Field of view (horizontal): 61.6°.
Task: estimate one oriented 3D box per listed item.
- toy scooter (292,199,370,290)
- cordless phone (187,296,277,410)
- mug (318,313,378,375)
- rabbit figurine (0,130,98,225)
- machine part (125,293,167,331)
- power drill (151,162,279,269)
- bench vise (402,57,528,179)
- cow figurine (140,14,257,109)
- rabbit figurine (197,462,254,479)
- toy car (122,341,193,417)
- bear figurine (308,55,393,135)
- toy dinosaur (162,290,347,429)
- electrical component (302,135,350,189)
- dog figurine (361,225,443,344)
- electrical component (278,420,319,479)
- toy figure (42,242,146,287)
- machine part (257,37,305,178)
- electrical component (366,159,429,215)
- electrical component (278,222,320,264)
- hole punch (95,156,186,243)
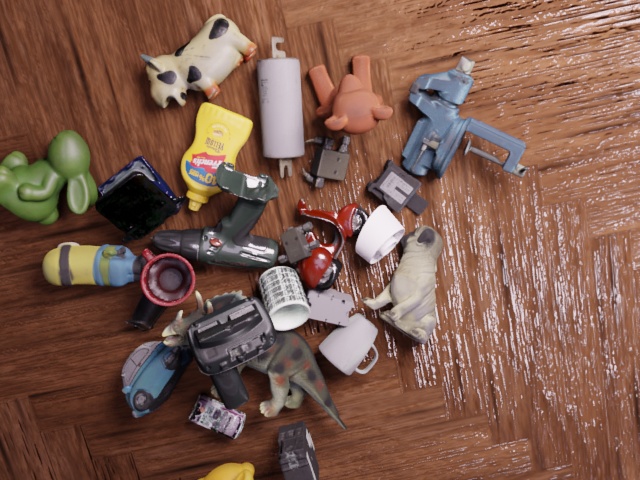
[{"bbox_3d":[-0.002,-0.003,1.007,0.135,0.075,0.183,30,98,-5],"label":"toy scooter"},{"bbox_3d":[-0.137,0.205,0.939,0.147,0.089,0.184,-24,113,-14],"label":"cordless phone"},{"bbox_3d":[0.070,0.206,1.053,0.109,0.081,0.107,39,91,-6],"label":"mug"},{"bbox_3d":[-0.468,-0.109,0.940,0.170,0.121,0.159,-39,108,9],"label":"rabbit figurine"},{"bbox_3d":[-0.315,0.116,1.039,0.084,0.039,0.139,36,96,-15],"label":"machine part"},{"bbox_3d":[-0.174,-0.033,0.959,0.232,0.086,0.207,15,124,-13],"label":"power drill"},{"bbox_3d":[0.260,-0.191,0.942,0.241,0.129,0.223,29,108,10],"label":"bench vise"},{"bbox_3d":[-0.217,-0.304,0.926,0.195,0.085,0.127,-44,99,4],"label":"cow figurine"},{"bbox_3d":[-0.178,0.534,1.069,0.162,0.173,0.121,-32,98,9],"label":"rabbit figurine"},{"bbox_3d":[-0.327,0.252,1.039,0.103,0.109,0.161,32,91,9],"label":"toy car"},{"bbox_3d":[0.046,-0.241,0.894,0.120,0.196,0.131,-14,102,4],"label":"bear figurine"},{"bbox_3d":[-0.101,0.222,1.037,0.405,0.131,0.192,21,101,-13],"label":"toy dinosaur"},{"bbox_3d":[0.010,-0.146,0.993,0.078,0.045,0.102,-1,107,-31],"label":"electrical component"},{"bbox_3d":[0.197,0.087,1.031,0.190,0.121,0.172,-54,134,-8],"label":"dog figurine"},{"bbox_3d":[-0.042,0.433,1.070,0.058,0.134,0.114,-14,99,1],"label":"electrical component"},{"bbox_3d":[-0.416,0.047,0.993,0.180,0.089,0.082,5,96,-1],"label":"toy figure"},{"bbox_3d":[-0.070,-0.231,0.951,0.079,0.079,0.243,-3,104,-2],"label":"machine part"},{"bbox_3d":[0.152,-0.088,1.008,0.119,0.048,0.075,40,99,-8],"label":"electrical component"},{"bbox_3d":[-0.045,0.007,0.976,0.094,0.021,0.063,-26,83,32],"label":"electrical component"},{"bbox_3d":[-0.333,-0.077,0.981,0.142,0.092,0.115,-37,128,3],"label":"hole punch"}]
